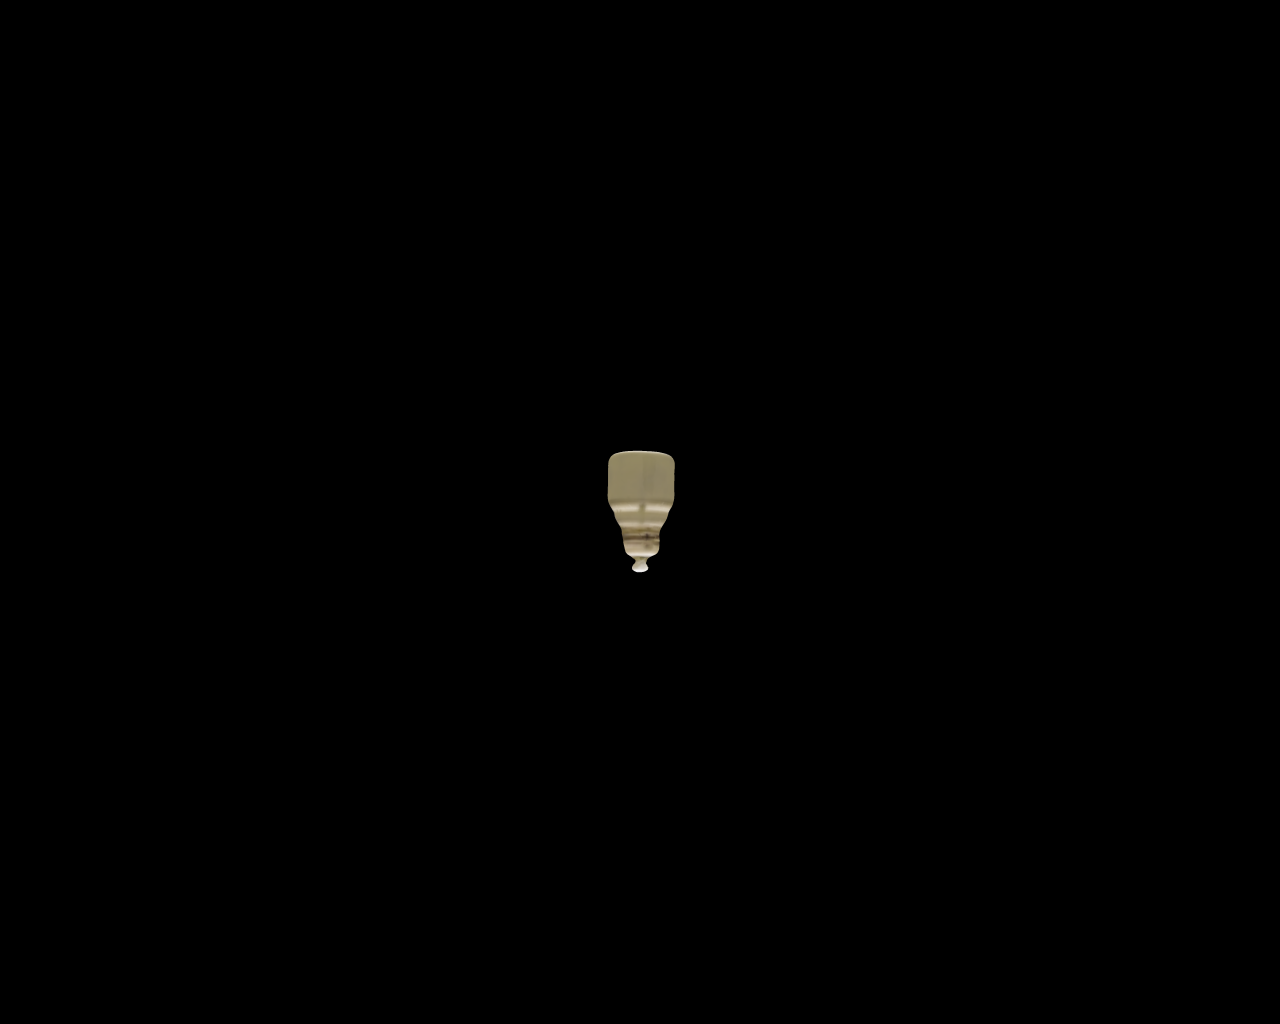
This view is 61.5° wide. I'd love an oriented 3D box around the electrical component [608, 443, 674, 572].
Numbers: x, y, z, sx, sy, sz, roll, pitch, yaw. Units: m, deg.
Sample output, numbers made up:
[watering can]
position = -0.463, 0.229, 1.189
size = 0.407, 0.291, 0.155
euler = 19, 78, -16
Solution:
[electrical component]
position = 0.001, -0.003, 0.650
size = 0.040, 0.078, 0.040
euler = 0, -5, 0
